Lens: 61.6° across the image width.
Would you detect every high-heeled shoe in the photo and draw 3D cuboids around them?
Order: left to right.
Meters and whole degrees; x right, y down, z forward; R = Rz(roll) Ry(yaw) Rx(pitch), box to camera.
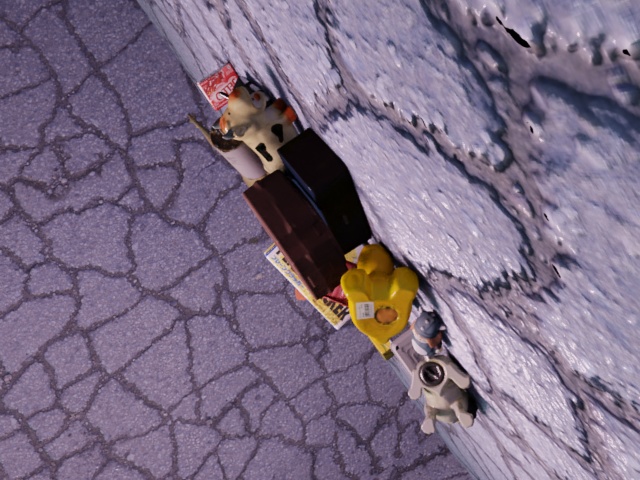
[{"bbox_3d":[-0.121,-0.270,1.106,0.145,0.086,0.249,25,-165,-1],"label":"high-heeled shoe"}]

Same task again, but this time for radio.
[{"bbox_3d":[0.010,-0.079,0.943,0.131,0.073,0.229,53,174,33],"label":"radio"}]

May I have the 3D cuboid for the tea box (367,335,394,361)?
[{"bbox_3d":[0.161,0.224,1.440,0.170,0.098,0.068,50,174,34],"label":"tea box"}]

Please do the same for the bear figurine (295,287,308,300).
[{"bbox_3d":[0.000,0.051,1.312,0.132,0.120,0.195,6,128,30],"label":"bear figurine"}]

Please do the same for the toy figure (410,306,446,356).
[{"bbox_3d":[0.196,0.171,0.974,0.064,0.058,0.154,12,157,18],"label":"toy figure"}]

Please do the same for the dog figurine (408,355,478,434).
[{"bbox_3d":[0.259,0.302,1.110,0.190,0.121,0.172,16,-110,-69],"label":"dog figurine"}]

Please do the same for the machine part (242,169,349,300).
[{"bbox_3d":[-0.039,-0.011,0.938,0.202,0.087,0.200,50,173,37],"label":"machine part"}]

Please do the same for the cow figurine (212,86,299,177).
[{"bbox_3d":[-0.099,-0.185,0.938,0.086,0.127,0.194,46,173,45],"label":"cow figurine"}]

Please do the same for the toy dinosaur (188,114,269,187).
[{"bbox_3d":[-0.122,-0.142,1.302,0.471,0.105,0.199,39,-173,-29],"label":"toy dinosaur"}]

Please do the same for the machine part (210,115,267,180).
[{"bbox_3d":[-0.155,-0.181,1.068,0.079,0.079,0.243,54,-179,14],"label":"machine part"}]

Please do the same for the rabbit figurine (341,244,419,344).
[{"bbox_3d":[0.108,0.082,0.928,0.173,0.122,0.162,-96,-11,-53],"label":"rabbit figurine"}]

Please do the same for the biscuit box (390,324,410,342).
[{"bbox_3d":[0.150,0.165,1.342,0.202,0.063,0.059,55,176,-2],"label":"biscuit box"}]
